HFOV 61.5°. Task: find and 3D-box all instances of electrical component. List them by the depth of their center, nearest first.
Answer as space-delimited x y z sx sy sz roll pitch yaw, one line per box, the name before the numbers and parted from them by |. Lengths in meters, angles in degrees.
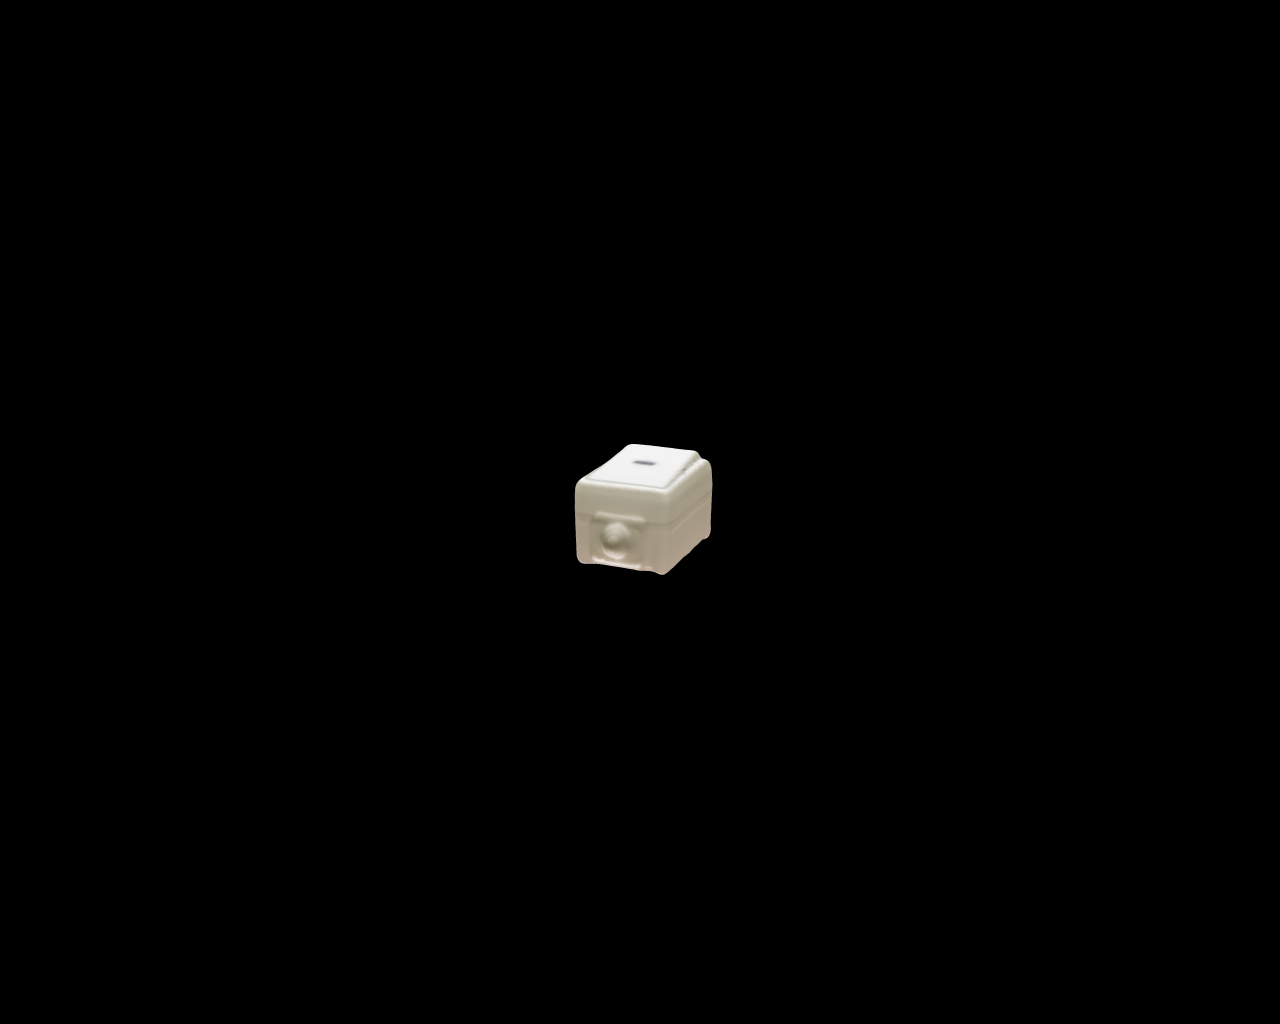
electrical component | 0.001 -0.003 0.650 0.062 0.061 0.096 8 20 22
